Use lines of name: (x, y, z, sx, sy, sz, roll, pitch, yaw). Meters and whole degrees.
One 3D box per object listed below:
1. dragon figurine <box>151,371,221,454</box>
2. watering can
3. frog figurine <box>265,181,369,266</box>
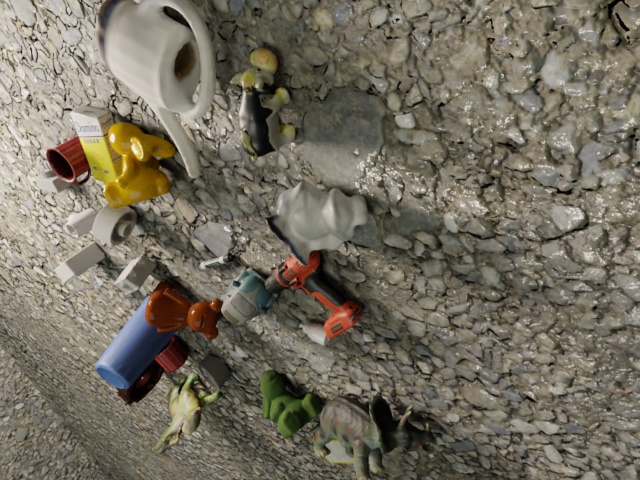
dragon figurine: (-0.463, 0.561, 1.646, 0.121, 0.248, 0.404, 47, 137, -14)
watering can: (-0.280, -0.275, 0.900, 0.225, 0.106, 0.339, 32, 137, 13)
frog figurine: (0.003, -0.046, 0.905, 0.159, 0.124, 0.137, -31, 96, 10)
